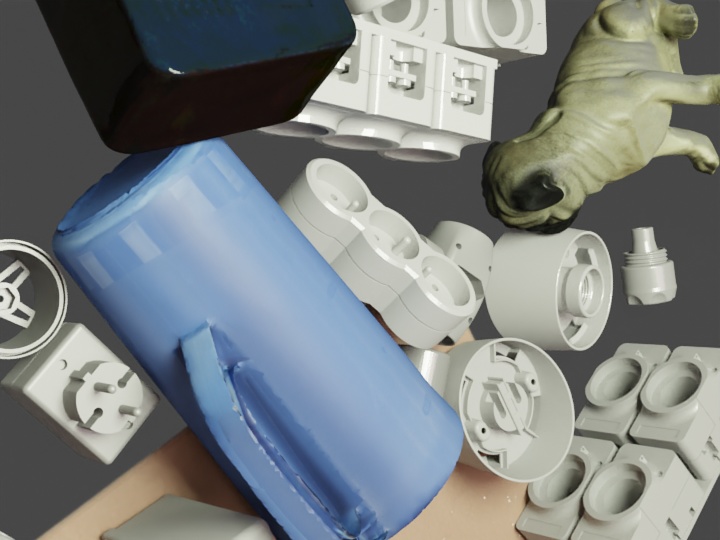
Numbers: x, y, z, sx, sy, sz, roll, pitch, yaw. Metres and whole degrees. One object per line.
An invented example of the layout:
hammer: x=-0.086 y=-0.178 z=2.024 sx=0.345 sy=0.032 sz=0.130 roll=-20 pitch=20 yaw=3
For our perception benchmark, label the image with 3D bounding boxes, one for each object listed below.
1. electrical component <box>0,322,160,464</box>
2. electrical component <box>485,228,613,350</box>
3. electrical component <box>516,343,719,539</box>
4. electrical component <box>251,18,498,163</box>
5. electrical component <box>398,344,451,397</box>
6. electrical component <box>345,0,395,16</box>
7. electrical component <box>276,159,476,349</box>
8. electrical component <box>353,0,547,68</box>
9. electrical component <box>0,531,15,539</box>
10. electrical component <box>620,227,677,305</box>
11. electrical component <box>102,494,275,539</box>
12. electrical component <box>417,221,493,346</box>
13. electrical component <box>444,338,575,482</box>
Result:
electrical component: x=-0.141 y=0.067 z=0.574 sx=0.065 sy=0.077 sz=0.047 roll=49 pitch=62 yaw=-26
electrical component: x=0.148 y=0.014 z=0.819 sx=0.099 sy=0.064 sz=0.099 roll=-7 pitch=99 yaw=-50
electrical component: x=0.211 y=0.142 z=0.824 sx=0.060 sy=0.105 sz=0.186 roll=50 pitch=62 yaw=-26
electrical component: x=0.001 y=-0.110 z=0.676 sx=0.150 sy=0.089 sz=0.061 roll=7 pitch=86 yaw=-37
electrical component: x=0.037 y=0.085 z=0.733 sx=0.040 sy=0.040 sz=0.078 roll=18 pitch=79 yaw=-36
electrical component: x=0.030 y=-0.216 z=0.645 sx=0.138 sy=0.052 sz=0.073 roll=-41 pitch=113 yaw=-30
electrical component: x=0.000 y=0.000 z=0.689 sx=0.138 sy=0.073 sz=0.052 roll=42 pitch=34 yaw=-4
electrical component: x=0.045 y=-0.202 z=0.730 sx=0.186 sy=0.060 sz=0.105 roll=-3 pitch=91 yaw=-37
electrical component: x=-0.201 y=0.164 z=0.555 sx=0.035 sy=0.035 sz=0.061 roll=41 pitch=69 yaw=-30
electrical component: x=0.236 y=-0.004 z=0.884 sx=0.043 sy=0.043 sz=0.062 roll=-12 pitch=95 yaw=-37
electrical component: x=-0.082 y=0.189 z=0.598 sx=0.056 sy=0.109 sz=0.108 roll=-31 pitch=108 yaw=-36
electrical component: x=0.047 y=0.001 z=0.739 sx=0.079 sy=0.043 sz=0.077 roll=33 pitch=71 yaw=-31
electrical component: x=0.099 y=0.097 z=0.765 sx=0.099 sy=0.064 sz=0.099 roll=0 pitch=89 yaw=-38
